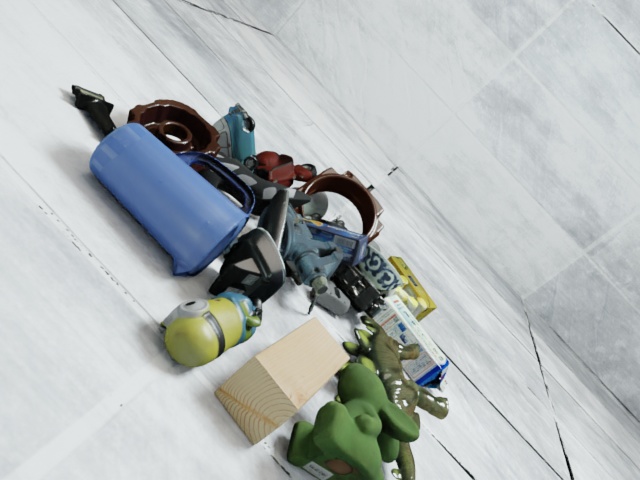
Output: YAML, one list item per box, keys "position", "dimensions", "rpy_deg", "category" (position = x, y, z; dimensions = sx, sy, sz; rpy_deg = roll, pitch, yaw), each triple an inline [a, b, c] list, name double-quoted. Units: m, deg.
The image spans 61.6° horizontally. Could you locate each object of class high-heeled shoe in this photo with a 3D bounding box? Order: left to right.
- position: [-0.144, -0.130, 1.137]
  dimensions: [0.249, 0.086, 0.145]
  rpy_deg: [-3, 70, -31]
  category: "high-heeled shoe"

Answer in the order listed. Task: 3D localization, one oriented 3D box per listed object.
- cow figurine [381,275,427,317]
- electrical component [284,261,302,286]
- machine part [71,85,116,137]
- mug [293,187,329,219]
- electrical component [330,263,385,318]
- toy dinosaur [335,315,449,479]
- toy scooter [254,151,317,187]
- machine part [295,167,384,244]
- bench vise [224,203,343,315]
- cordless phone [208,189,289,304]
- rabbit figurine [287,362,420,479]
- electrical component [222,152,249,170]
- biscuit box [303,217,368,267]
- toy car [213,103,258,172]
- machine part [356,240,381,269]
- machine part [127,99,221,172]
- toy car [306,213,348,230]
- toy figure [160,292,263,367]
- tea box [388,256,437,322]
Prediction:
- position: [0.178, 0.133, 1.338]
  dimensions: [0.068, 0.098, 0.167]
  rpy_deg: [8, 37, -49]
  category: "cow figurine"
- position: [-0.058, 0.056, 1.121]
  dimensions: [0.094, 0.021, 0.063]
  rpy_deg: [54, 21, 21]
  category: "electrical component"
- position: [-0.391, -0.222, 0.964]
  dimensions: [0.139, 0.039, 0.084]
  rpy_deg: [51, 12, 18]
  category: "machine part"
- position: [-0.050, -0.102, 1.358]
  dimensions: [0.107, 0.080, 0.110]
  rpy_deg: [9, 22, -47]
  category: "mug"
- position: [0.083, 0.112, 1.183]
  dimensions: [0.134, 0.058, 0.115]
  rpy_deg: [48, -5, 10]
  category: "electrical component"
- position: [0.120, 0.276, 0.958]
  dimensions: [0.198, 0.105, 0.472]
  rpy_deg: [26, 22, -24]
  category: "toy dinosaur"
- position: [-0.110, -0.162, 1.298]
  dimensions: [0.184, 0.075, 0.135]
  rpy_deg: [17, 33, 29]
  category: "toy scooter"
- position: [0.033, -0.055, 1.258]
  dimensions: [0.201, 0.087, 0.201]
  rpy_deg: [-37, 83, -26]
  category: "machine part"
- position: [-0.085, 0.019, 1.017]
  dimensions: [0.240, 0.129, 0.224]
  rpy_deg: [1, 55, -35]
  category: "bench vise"
- position: [-0.104, 0.009, 0.886]
  dimensions: [0.088, 0.146, 0.184]
  rpy_deg: [25, 53, -19]
  category: "cordless phone"
- position: [0.059, 0.250, 0.754]
  dimensions: [0.159, 0.121, 0.170]
  rpy_deg: [29, 41, -2]
  category: "rabbit figurine"
- position: [-0.190, -0.148, 1.184]
  dimensions: [0.102, 0.078, 0.045]
  rpy_deg: [36, 46, -14]
  category: "electrical component"
- position: [-0.002, -0.003, 1.141]
  dimensions: [0.203, 0.059, 0.063]
  rpy_deg: [17, 15, 20]
  category: "biscuit box"
- position: [-0.202, -0.223, 1.226]
  dimensions: [0.103, 0.161, 0.109]
  rpy_deg: [-13, 39, -19]
  category: "toy car"
- position: [0.105, 0.049, 1.377]
  dimensions: [0.079, 0.079, 0.243]
  rpy_deg: [48, 19, 2]
  category: "machine part"
- position: [-0.281, -0.193, 1.024]
  dimensions: [0.179, 0.056, 0.179]
  rpy_deg: [19, 41, -17]
  category: "machine part"
- position: [0.022, -0.017, 1.368]
  dimensions: [0.201, 0.056, 0.073]
  rpy_deg: [12, 46, -55]
  category: "toy car"
- position: [-0.141, 0.121, 0.755]
  dimensions: [0.089, 0.082, 0.180]
  rpy_deg: [51, 18, 18]
  category: "toy figure"
- position: [0.211, 0.135, 1.397]
  dimensions: [0.068, 0.098, 0.170]
  rpy_deg: [12, 41, -56]
  category: "tea box"
